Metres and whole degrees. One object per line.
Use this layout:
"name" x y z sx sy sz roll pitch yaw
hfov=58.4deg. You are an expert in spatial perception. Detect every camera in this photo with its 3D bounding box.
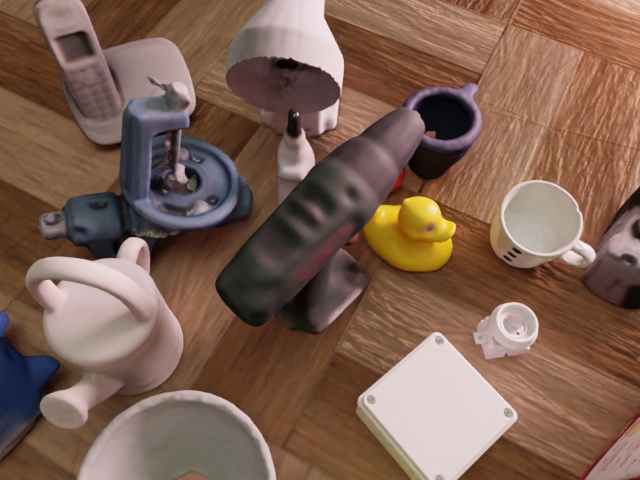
"camera" 0.381 0.011 0.610 0.136 0.101 0.143 33 66 15

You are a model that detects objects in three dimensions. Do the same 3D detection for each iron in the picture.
"iron" -0.363 0.167 0.484 0.118 0.141 0.259 34 66 15

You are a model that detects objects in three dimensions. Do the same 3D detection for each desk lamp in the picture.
"desk lamp" -0.030 -0.212 0.653 0.118 0.213 0.203 5 62 1

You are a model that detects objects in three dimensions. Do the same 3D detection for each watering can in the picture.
"watering can" -0.189 0.075 0.508 0.101 0.194 0.172 -10 63 -7

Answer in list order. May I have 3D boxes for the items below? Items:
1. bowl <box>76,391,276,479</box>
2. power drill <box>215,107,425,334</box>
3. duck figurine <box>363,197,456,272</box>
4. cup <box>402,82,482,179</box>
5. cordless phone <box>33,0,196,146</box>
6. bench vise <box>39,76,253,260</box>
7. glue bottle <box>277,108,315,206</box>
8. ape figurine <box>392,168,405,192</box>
"bowl" -0.120 0.222 0.500 0.167 0.075 0.167 1 62 -1
"power drill" 0.005 0.002 0.544 0.075 0.208 0.230 39 68 18
"duck figurine" 0.100 -0.017 0.625 0.104 0.086 0.077 24 64 11
"cup" 0.143 -0.126 0.679 0.091 0.095 0.118 36 67 16
"cordless phone" -0.232 -0.206 0.660 0.148 0.185 0.094 -24 65 -13
"bench vise" -0.169 -0.049 0.559 0.208 0.220 0.121 -37 69 -19
"glue bottle" -0.026 -0.076 0.604 0.037 0.173 0.078 6 62 2
"ape figurine" 0.063 -0.094 0.662 0.076 0.092 0.078 16 63 7
